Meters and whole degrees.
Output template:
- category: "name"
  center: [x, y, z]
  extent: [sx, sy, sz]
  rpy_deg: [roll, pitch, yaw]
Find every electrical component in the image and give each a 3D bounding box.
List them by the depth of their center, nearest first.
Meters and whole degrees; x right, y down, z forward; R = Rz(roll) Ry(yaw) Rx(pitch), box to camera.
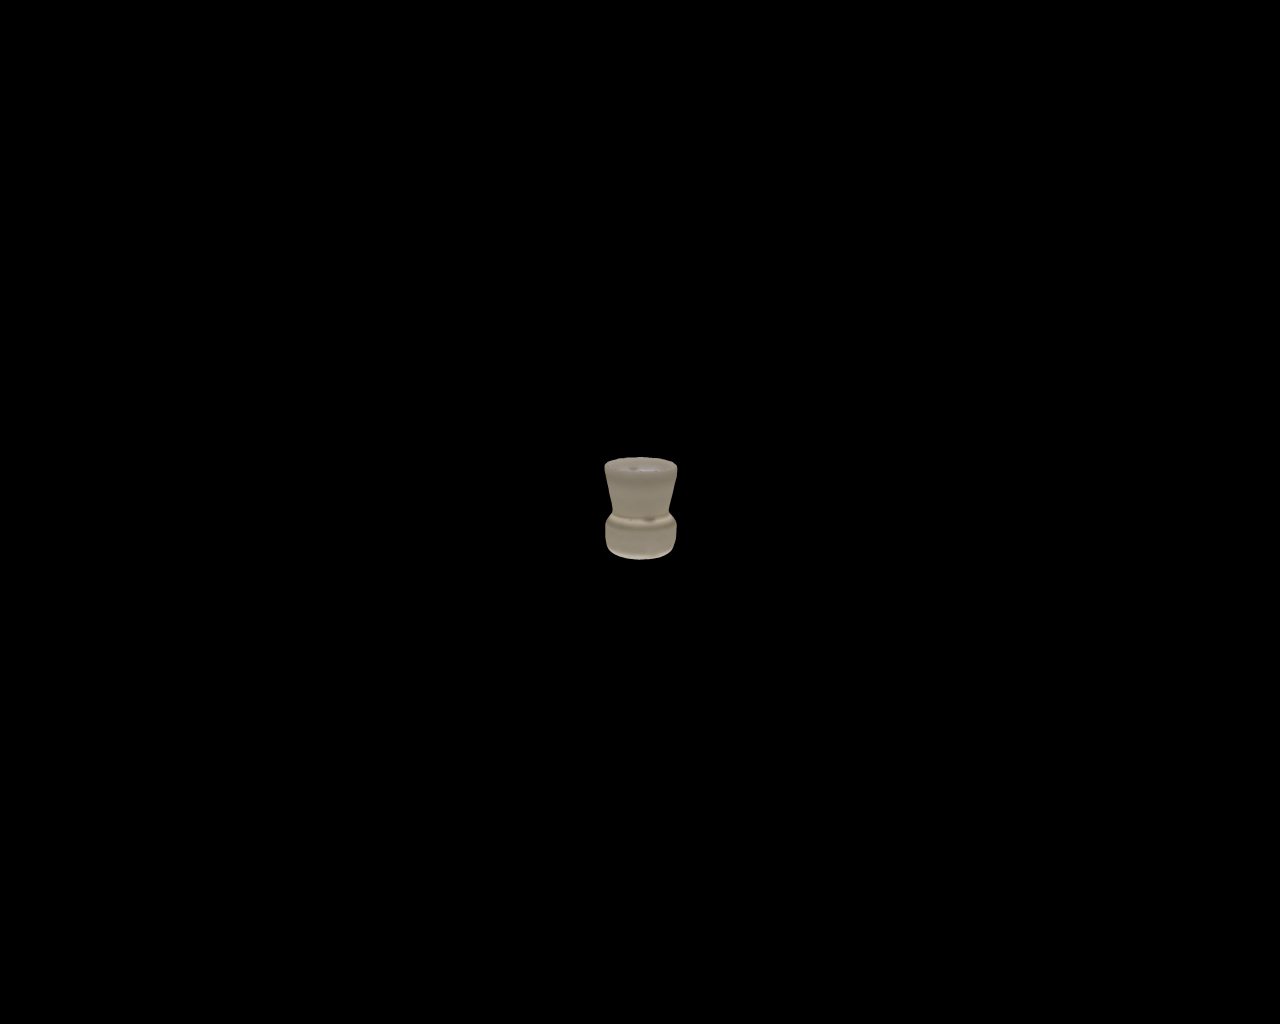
- category: "electrical component"
  center: [0.001, -0.003, 0.650]
  extent: [0.045, 0.055, 0.045]
  rpy_deg: [0, 14, 0]
